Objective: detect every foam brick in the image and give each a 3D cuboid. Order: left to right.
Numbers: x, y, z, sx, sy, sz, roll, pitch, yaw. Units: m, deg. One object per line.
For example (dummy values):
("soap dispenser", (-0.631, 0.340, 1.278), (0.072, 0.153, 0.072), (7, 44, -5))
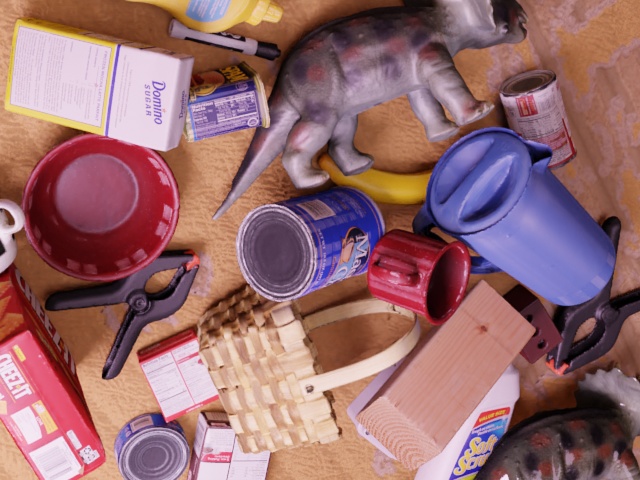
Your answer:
("foam brick", (0.258, 0.106, 1.338), (0.053, 0.051, 0.078), (-37, 117, -3))

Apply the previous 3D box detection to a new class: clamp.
("clamp", (-0.202, 0.076, 1.176), (0.171, 0.039, 0.120), (-27, 120, -9))
("clamp", (0.360, 0.080, 1.372), (0.210, 0.036, 0.164), (-46, 116, 2))

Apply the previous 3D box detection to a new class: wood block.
("wood block", (0.147, 0.155, 1.232), (0.091, 0.090, 0.205), (43, 58, 4))

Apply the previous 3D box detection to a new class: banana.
("banana", (0.094, -0.073, 1.227), (0.197, 0.037, 0.069), (-7, 90, -18))

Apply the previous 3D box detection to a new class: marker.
("marker", (-0.098, -0.209, 1.118), (0.121, 0.020, 0.020), (10, 106, -22))

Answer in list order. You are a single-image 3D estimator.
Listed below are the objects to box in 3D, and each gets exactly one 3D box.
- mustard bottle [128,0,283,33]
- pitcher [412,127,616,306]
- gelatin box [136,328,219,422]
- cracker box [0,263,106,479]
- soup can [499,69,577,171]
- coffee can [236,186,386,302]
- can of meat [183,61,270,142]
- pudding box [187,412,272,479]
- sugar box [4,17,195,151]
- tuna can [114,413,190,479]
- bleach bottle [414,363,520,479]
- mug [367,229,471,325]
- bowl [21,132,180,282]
("mustard bottle", (-0.124, -0.262, 1.067), (0.191, 0.058, 0.096), (19, 96, -24))
("pitcher", (0.231, -0.012, 1.230), (0.242, 0.149, 0.145), (34, 78, -41))
("gelatin box", (-0.161, 0.155, 1.225), (0.073, 0.030, 0.089), (-24, 115, -8))
("cracker box", (-0.291, 0.127, 1.067), (0.072, 0.214, 0.164), (-28, 116, -10))
("soup can", (0.253, -0.138, 1.237), (0.068, 0.068, 0.102), (-26, 115, -9))
("coffee can", (-0.008, 0.001, 1.145), (0.140, 0.103, 0.103), (-17, 121, -54))
("can of meat", (-0.105, -0.142, 1.095), (0.084, 0.102, 0.057), (-14, 113, -11))
("pudding box", (-0.107, 0.264, 1.279), (0.090, 0.039, 0.113), (6, 109, -21))
("sugar box", (-0.215, -0.152, 1.037), (0.176, 0.048, 0.093), (15, 107, 10))
("tuna can", (-0.195, 0.247, 1.244), (0.086, 0.034, 0.086), (-6, 111, -17))
("bleach bottle", (0.188, 0.247, 1.359), (0.102, 0.068, 0.251), (10, 104, -30))
("mug", (0.098, 0.036, 1.146), (0.117, 0.082, 0.093), (-4, 108, -54))
("bowl", (-0.230, -0.040, 1.114), (0.162, 0.055, 0.162), (-6, 111, -17))
